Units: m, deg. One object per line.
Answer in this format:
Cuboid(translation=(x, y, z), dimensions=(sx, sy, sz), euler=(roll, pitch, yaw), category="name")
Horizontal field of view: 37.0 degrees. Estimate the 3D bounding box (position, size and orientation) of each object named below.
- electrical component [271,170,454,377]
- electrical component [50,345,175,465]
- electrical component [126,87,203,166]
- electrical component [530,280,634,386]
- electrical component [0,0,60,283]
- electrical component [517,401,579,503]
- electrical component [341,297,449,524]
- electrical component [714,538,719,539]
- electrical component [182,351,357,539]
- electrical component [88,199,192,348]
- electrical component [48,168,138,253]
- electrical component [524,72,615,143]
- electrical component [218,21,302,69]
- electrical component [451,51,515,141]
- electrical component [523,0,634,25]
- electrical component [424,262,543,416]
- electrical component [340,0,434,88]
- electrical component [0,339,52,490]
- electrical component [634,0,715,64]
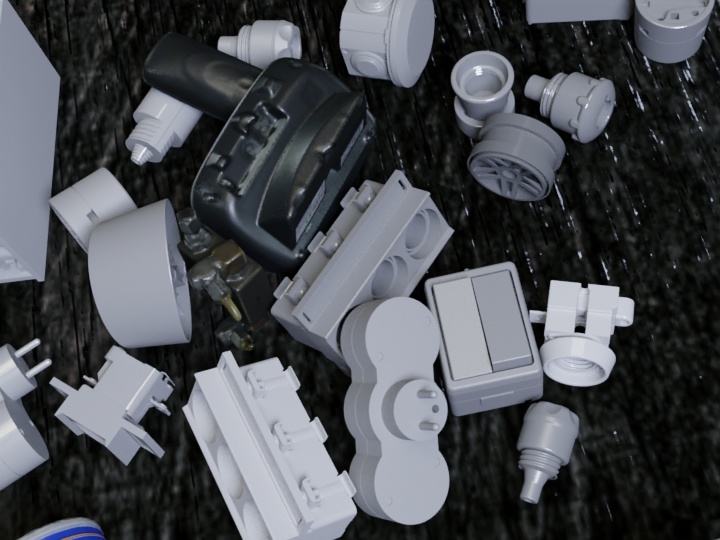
Cuboid(translation=(0.000, 0.000, 0.732), dimensions=(0.063, 0.078, 0.121), euler=(21, 68, 41), category="electrical component")
Cuboid(translation=(-0.164, 0.090, 0.731), dimensions=(0.081, 0.042, 0.063), euler=(26, 68, 19), category="electrical component")
Cuboid(translation=(-0.150, -0.115, 0.824), dimensions=(0.043, 0.043, 0.081), euler=(23, 71, 19), category="electrical component")
Cuboid(translation=(0.143, 0.042, 0.701), dimensions=(0.066, 0.048, 0.055), euler=(6, 59, 12), category="electrical component")
Cuboid(translation=(-0.279, -0.094, 0.801), dimensions=(0.060, 0.105, 0.186), euler=(-7, 64, 6), category="electrical component")
Cuboid(translation=(0.115, 0.116, 0.676), dimensions=(0.035, 0.035, 0.061), euler=(15, 70, 16), category="electrical component")
Cuboid(translation=(0.028, 0.085, 0.657), dimensions=(0.052, 0.074, 0.138), euler=(-1, 85, -26), category="electrical component")
Cuboid(translation=(0.193, 0.209, 0.577), dimensions=(0.056, 0.108, 0.108), euler=(-16, 63, -1), category="electrical component")
Cuboid(translation=(-0.057, 0.119, 0.682), dimensions=(0.063, 0.078, 0.121), euler=(-14, 59, -30), category="electrical component")
Cuboid(translation=(-0.142, 0.004, 0.736), dimensions=(0.064, 0.099, 0.099), euler=(-12, 63, 10), category="electrical component")
Cuboid(translation=(-0.193, -0.042, 0.792), dimensions=(0.047, 0.055, 0.055), euler=(-38, 65, -14), category="electrical component")
Cuboid(translation=(0.150, -0.123, 0.779), dimensions=(0.062, 0.048, 0.048), euler=(28, 72, 28), category="electrical component")
Cuboid(translation=(-0.079, -0.173, 0.841), dimensions=(0.062, 0.043, 0.043), euler=(3, 65, 12), category="electrical component")
Cuboid(translation=(0.090, -0.125, 0.783), dimensions=(0.045, 0.055, 0.045), euler=(-4, 64, 8), category="electrical component")
Cuboid(translation=(0.160, -0.231, 0.818), dimensions=(0.096, 0.061, 0.061), euler=(-1, 65, 10), category="electrical component")
Cuboid(translation=(0.079, 0.038, 0.704), dimensions=(0.062, 0.061, 0.096), euler=(-12, 63, 3), category="electrical component")
Cuboid(translation=(0.022, -0.180, 0.807), dimensions=(0.051, 0.080, 0.080), euler=(11, 67, 20), category="electrical component")
Cuboid(translation=(-0.250, 0.076, 0.745), dimensions=(0.074, 0.052, 0.138), euler=(-34, 64, -7), category="electrical component")
Cuboid(translation=(0.230, -0.186, 0.793), dimensions=(0.055, 0.047, 0.055), euler=(-4, 64, 8), category="electrical component")
